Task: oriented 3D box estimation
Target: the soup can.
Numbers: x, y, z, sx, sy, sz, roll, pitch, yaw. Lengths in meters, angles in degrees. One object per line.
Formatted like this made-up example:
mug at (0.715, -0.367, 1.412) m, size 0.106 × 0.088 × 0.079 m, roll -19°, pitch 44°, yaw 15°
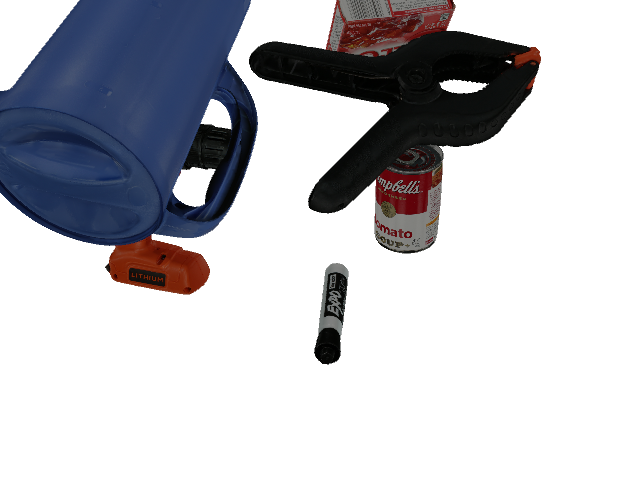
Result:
soup can at (0.089, -0.046, 1.097) m, size 0.068 × 0.102 × 0.068 m, roll 0°, pitch 37°, yaw 0°

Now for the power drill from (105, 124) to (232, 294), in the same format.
power drill at (-0.157, -0.040, 1.082) m, size 0.185 × 0.188 × 0.057 m, roll 10°, pitch 30°, yaw 20°

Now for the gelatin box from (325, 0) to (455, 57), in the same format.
gelatin box at (0.053, -0.161, 0.828) m, size 0.089 × 0.030 × 0.073 m, roll -9°, pitch -24°, yaw -13°

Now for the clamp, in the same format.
clamp at (0.051, -0.074, 0.619) m, size 0.171 × 0.120 × 0.039 m, roll -9°, pitch -26°, yaw -7°

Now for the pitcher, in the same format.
pitcher at (-0.126, -0.119, 0.779) m, size 0.145 × 0.242 × 0.149 m, roll 0°, pitch -41°, yaw 25°

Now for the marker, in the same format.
marker at (0.009, 0.054, 0.798) m, size 0.020 × 0.020 × 0.121 m, roll 0°, pitch 28°, yaw 5°
